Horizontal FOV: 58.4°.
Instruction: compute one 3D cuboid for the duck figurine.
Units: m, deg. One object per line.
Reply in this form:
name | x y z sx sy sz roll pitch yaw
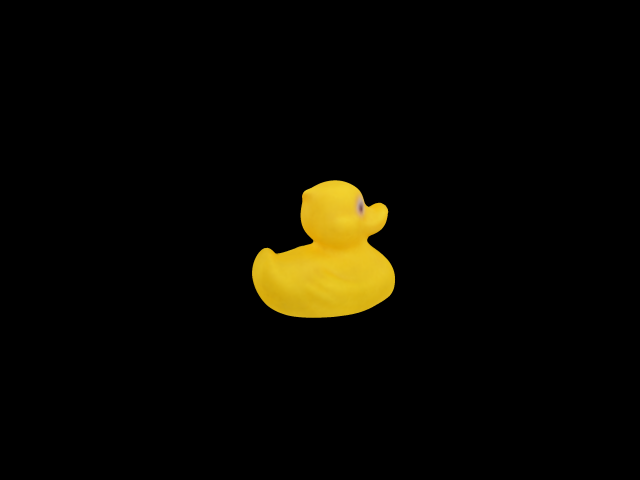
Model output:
duck figurine | 0.004 0.001 0.400 0.105 0.086 0.077 -8 23 -18
